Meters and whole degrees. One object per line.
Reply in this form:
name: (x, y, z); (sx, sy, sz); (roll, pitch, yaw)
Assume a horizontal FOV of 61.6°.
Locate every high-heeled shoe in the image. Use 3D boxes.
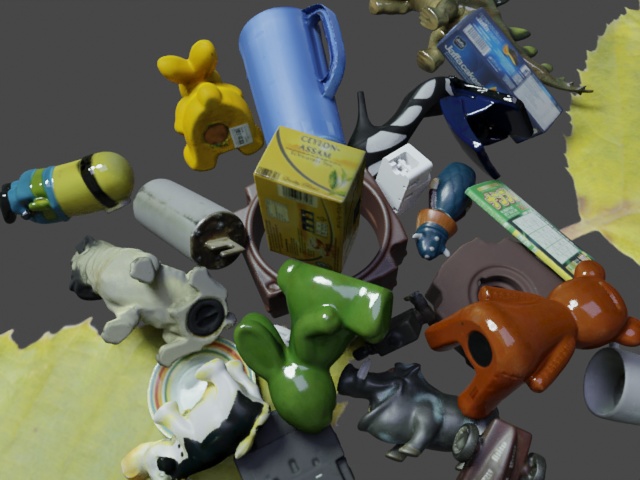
high-heeled shoe: (0.151, -0.162, 0.814); (0.249, 0.086, 0.145); (-10, 91, -20)

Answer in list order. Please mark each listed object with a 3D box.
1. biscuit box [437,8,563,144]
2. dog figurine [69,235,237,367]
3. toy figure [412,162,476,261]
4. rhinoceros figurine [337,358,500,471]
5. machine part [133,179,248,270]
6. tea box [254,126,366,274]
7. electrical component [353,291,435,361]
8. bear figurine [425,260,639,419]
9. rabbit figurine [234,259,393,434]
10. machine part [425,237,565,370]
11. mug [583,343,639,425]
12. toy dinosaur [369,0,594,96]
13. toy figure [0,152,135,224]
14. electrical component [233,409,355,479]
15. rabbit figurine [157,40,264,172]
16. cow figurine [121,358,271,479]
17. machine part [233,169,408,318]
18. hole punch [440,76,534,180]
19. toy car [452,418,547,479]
biscuit box: (0.267, -0.241, 0.801); (0.202, 0.063, 0.059); (47, 71, -9)
dog figurine: (-0.213, 0.061, 0.677); (0.191, 0.172, 0.121); (23, 78, 54)
toy figure: (0.171, -0.036, 0.745); (0.064, 0.057, 0.154); (23, 69, 18)
rhinoceros figurine: (0.111, 0.194, 0.612); (0.190, 0.073, 0.112); (14, 64, 8)
machine part: (-0.171, -0.024, 0.691); (0.079, 0.079, 0.244); (-45, 42, -20)
tea box: (-0.008, -0.037, 0.586); (0.098, 0.169, 0.068); (20, 66, 9)
electrical component: (0.088, 0.104, 0.657); (0.102, 0.078, 0.045); (-30, 87, 24)
bear figurine: (0.237, 0.100, 0.589); (0.196, 0.132, 0.120); (-11, 61, -27)
rabbit figurine: (-0.012, 0.114, 0.568); (0.159, 0.121, 0.170); (18, 84, -1)
machine part: (0.226, 0.079, 0.683); (0.179, 0.056, 0.179); (0, 60, 0)
mug: (0.379, 0.168, 0.628); (0.107, 0.080, 0.109); (18, 55, -2)
toy dinosaur: (0.240, -0.375, 0.901); (0.198, 0.105, 0.472); (-30, 70, -19)
toy figure: (-0.350, -0.070, 0.748); (0.180, 0.089, 0.082); (-9, 69, -7)
electrical component: (-0.027, 0.253, 0.592); (0.115, 0.058, 0.134); (-24, 65, -14)
rabbit figurine: (-0.177, -0.209, 0.802); (0.122, 0.162, 0.173); (-25, 46, 1)
cow figurine: (-0.130, 0.214, 0.574); (0.167, 0.068, 0.098); (-46, 64, 0)
machine part: (-0.001, -0.002, 0.712); (0.201, 0.087, 0.201); (-22, 63, -10)
hole punch: (0.227, -0.158, 0.773); (0.116, 0.142, 0.092); (35, 95, 37)
toy car: (0.149, 0.274, 0.534); (0.089, 0.053, 0.202); (26, 99, 4)
